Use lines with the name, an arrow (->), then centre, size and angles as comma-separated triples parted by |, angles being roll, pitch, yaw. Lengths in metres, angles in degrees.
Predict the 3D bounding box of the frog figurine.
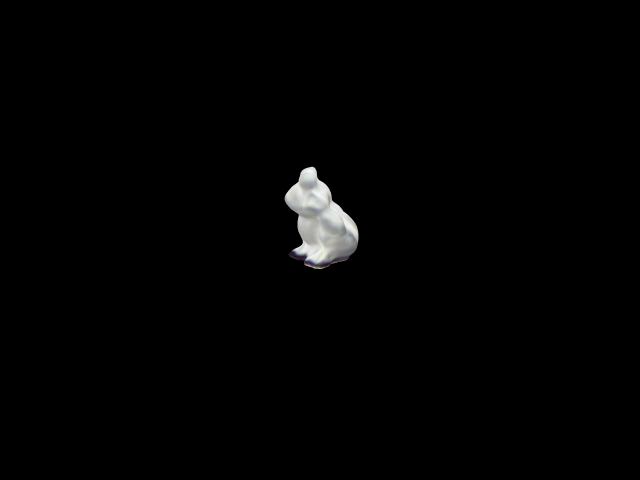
frog figurine -> 0.003, -0.043, 0.850 | 0.123, 0.158, 0.139 | -2, 13, -7
